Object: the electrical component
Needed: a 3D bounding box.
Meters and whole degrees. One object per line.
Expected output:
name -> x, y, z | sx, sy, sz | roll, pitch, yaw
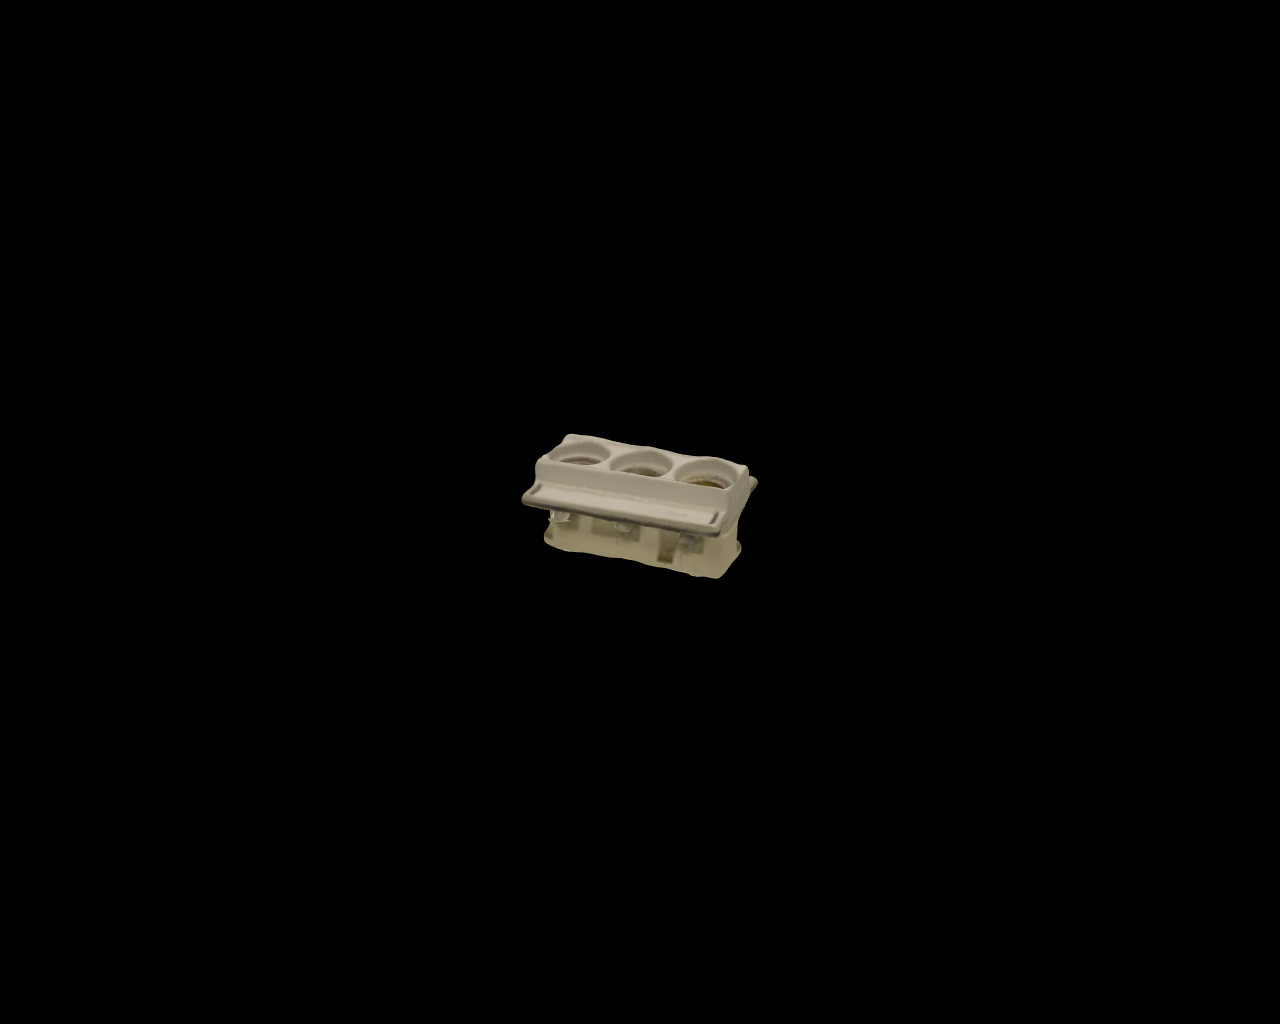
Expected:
electrical component -> 0.001, -0.003, 0.650 | 0.121, 0.063, 0.079 | 10, 28, 20
